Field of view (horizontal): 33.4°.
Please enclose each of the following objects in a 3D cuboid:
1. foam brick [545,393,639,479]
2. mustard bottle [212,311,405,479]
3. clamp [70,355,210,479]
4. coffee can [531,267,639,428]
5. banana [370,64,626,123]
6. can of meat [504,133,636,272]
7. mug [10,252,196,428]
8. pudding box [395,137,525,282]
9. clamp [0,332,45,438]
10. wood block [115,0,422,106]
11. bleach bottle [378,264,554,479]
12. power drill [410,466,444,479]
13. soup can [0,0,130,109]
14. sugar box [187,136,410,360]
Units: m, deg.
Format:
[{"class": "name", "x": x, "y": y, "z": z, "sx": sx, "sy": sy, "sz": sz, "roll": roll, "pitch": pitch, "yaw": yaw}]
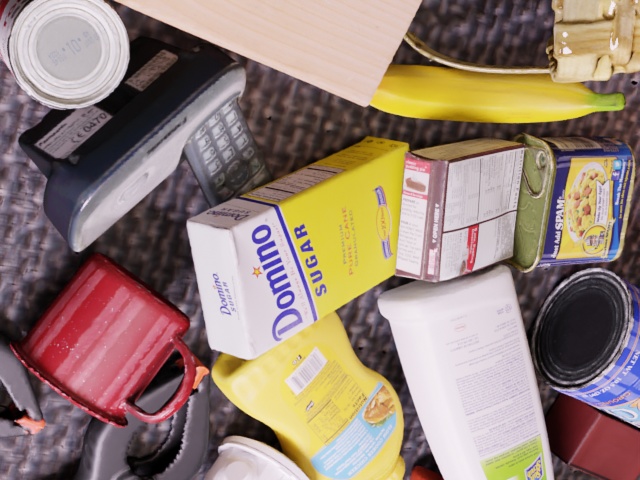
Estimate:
[{"class": "foam brick", "x": 0.233, "y": 0.168, "z": 0.903, "sx": 0.078, "sy": 0.053, "sz": 0.051, "roll": 26, "pitch": 96, "yaw": -29}, {"class": "mustard bottle", "x": 0.009, "y": 0.130, "z": 0.793, "sx": 0.096, "sy": 0.058, "sz": 0.191, "roll": -47, "pitch": 119, "yaw": -18}, {"class": "clamp", "x": -0.148, "y": 0.172, "z": 0.752, "sx": 0.164, "sy": 0.036, "sz": 0.210, "roll": 22, "pitch": 97, "yaw": -36}, {"class": "coffee can", "x": 0.256, "y": 0.095, "z": 0.858, "sx": 0.140, "sy": 0.103, "sz": 0.103, "roll": 26, "pitch": 96, "yaw": -27}, {"class": "banana", "x": 0.110, "y": -0.105, "z": 0.752, "sx": 0.197, "sy": 0.070, "sz": 0.037, "roll": 0, "pitch": 83, "yaw": -13}, {"class": "can of meat", "x": 0.188, "y": -0.030, "z": 0.814, "sx": 0.083, "sy": 0.057, "sz": 0.102, "roll": -3, "pitch": 109, "yaw": -24}, {"class": "mug", "x": -0.129, "y": 0.068, "z": 0.689, "sx": 0.081, "sy": 0.117, "sz": 0.093, "roll": -53, "pitch": 157, "yaw": -5}, {"class": "pudding box", "x": 0.102, "y": -0.023, "z": 0.765, "sx": 0.113, "sy": 0.039, "sz": 0.090, "roll": -15, "pitch": 113, "yaw": -51}, {"class": "clamp", "x": -0.256, "y": 0.085, "z": 0.680, "sx": 0.120, "sy": 0.039, "sz": 0.171, "roll": -43, "pitch": 118, "yaw": -3}, {"class": "wood block", "x": -0.049, "y": -0.164, "z": 0.629, "sx": 0.205, "sy": 0.090, "sz": 0.091, "roll": 17, "pitch": 107, "yaw": -37}, {"class": "bleach bottle", "x": 0.122, "y": 0.149, "z": 0.808, "sx": 0.102, "sy": 0.068, "sz": 0.251, "roll": -17, "pitch": 98, "yaw": -21}, {"class": "power drill", "x": 0.064, "y": 0.282, "z": 0.871, "sx": 0.184, "sy": 0.057, "sz": 0.188, "roll": 28, "pitch": 97, "yaw": -27}, {"class": "soup can", "x": -0.152, "y": -0.117, "z": 0.618, "sx": 0.068, "sy": 0.102, "sz": 0.068, "roll": -7, "pitch": 110, "yaw": -20}, {"class": "sugar box", "x": -0.004, "y": 0.001, "z": 0.712, "sx": 0.175, "sy": 0.048, "sz": 0.093, "roll": -31, "pitch": 121, "yaw": -43}]
